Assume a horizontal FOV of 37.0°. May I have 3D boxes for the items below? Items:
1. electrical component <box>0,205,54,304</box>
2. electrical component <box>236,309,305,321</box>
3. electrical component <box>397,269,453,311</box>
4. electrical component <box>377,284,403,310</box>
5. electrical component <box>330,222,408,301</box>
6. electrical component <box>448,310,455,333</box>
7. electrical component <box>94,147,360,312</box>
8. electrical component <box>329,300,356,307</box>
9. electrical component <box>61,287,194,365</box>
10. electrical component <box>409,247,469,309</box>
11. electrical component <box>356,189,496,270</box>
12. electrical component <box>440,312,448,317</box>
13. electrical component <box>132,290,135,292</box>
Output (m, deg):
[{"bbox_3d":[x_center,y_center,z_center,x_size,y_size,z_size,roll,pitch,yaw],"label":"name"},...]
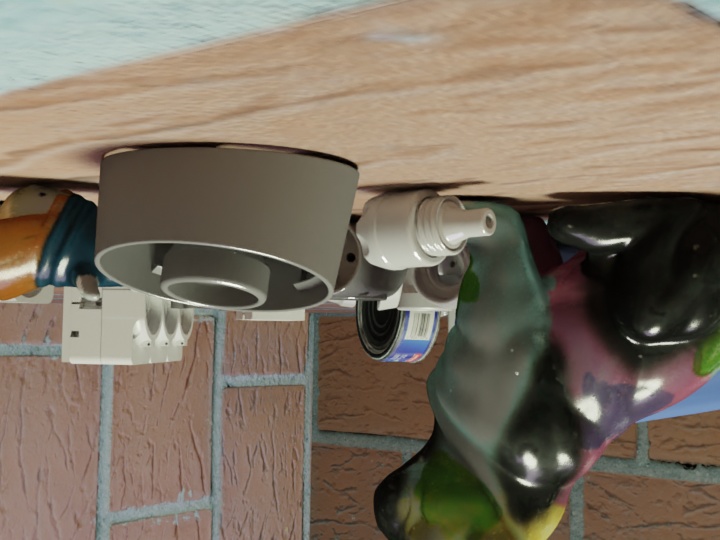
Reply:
[{"bbox_3d":[-0.200,-0.008,0.570,0.056,0.050,0.089,1,177,11],"label":"electrical component"},{"bbox_3d":[-0.061,0.007,0.735,0.048,0.055,0.066,2,176,-20],"label":"electrical component"},{"bbox_3d":[0.046,0.006,0.760,0.040,0.046,0.040,1,177,0],"label":"electrical component"},{"bbox_3d":[0.000,0.000,0.702,0.055,0.048,0.066,9,176,-2],"label":"electrical component"},{"bbox_3d":[-0.022,-0.005,0.623,0.079,0.044,0.077,0,177,22],"label":"electrical component"},{"bbox_3d":[0.101,0.037,0.853,0.061,0.096,0.062,0,177,10],"label":"electrical component"},{"bbox_3d":[-0.051,-0.020,0.412,0.099,0.064,0.099,5,163,2],"label":"electrical component"},{"bbox_3d":[-0.025,0.010,0.927,0.046,0.040,0.040,8,176,-9],"label":"electrical component"},{"bbox_3d":[-0.182,0.029,0.865,0.062,0.089,0.150,1,177,5],"label":"electrical component"},{"bbox_3d":[0.061,-0.003,0.639,0.066,0.048,0.055,-1,-176,35],"label":"electrical component"},{"bbox_3d":[0.030,-0.018,0.466,0.061,0.035,0.035,-4,174,39],"label":"electrical component"},{"bbox_3d":[0.075,0.014,0.933,0.048,0.048,0.062,2,170,-21],"label":"electrical component"},{"bbox_3d":[-0.105,-0.007,0.627,0.081,0.043,0.043,1,177,8],"label":"electrical component"}]
